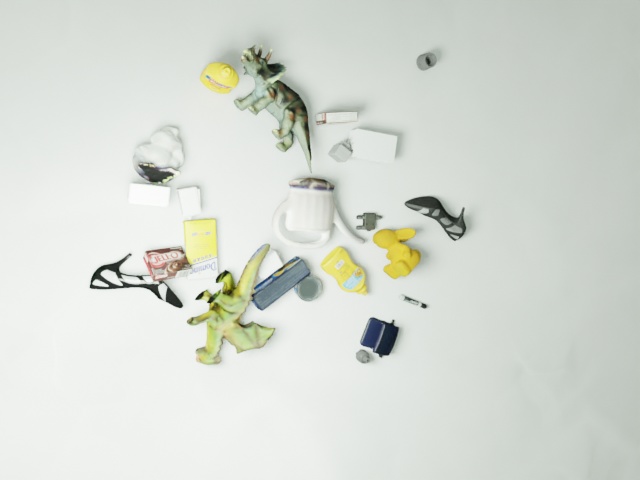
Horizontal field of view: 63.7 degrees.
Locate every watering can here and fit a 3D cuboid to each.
[{"bbox_3d":[0.005,-0.083,1.643,0.348,0.104,0.224,2,94,-32],"label":"watering can"}]

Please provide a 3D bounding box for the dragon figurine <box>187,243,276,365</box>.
[{"bbox_3d":[-0.237,0.222,1.547,0.410,0.124,0.240,-41,110,2],"label":"dragon figurine"}]

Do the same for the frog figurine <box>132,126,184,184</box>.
[{"bbox_3d":[-0.456,-0.245,1.462,0.137,0.120,0.163,2,59,-14],"label":"frog figurine"}]
